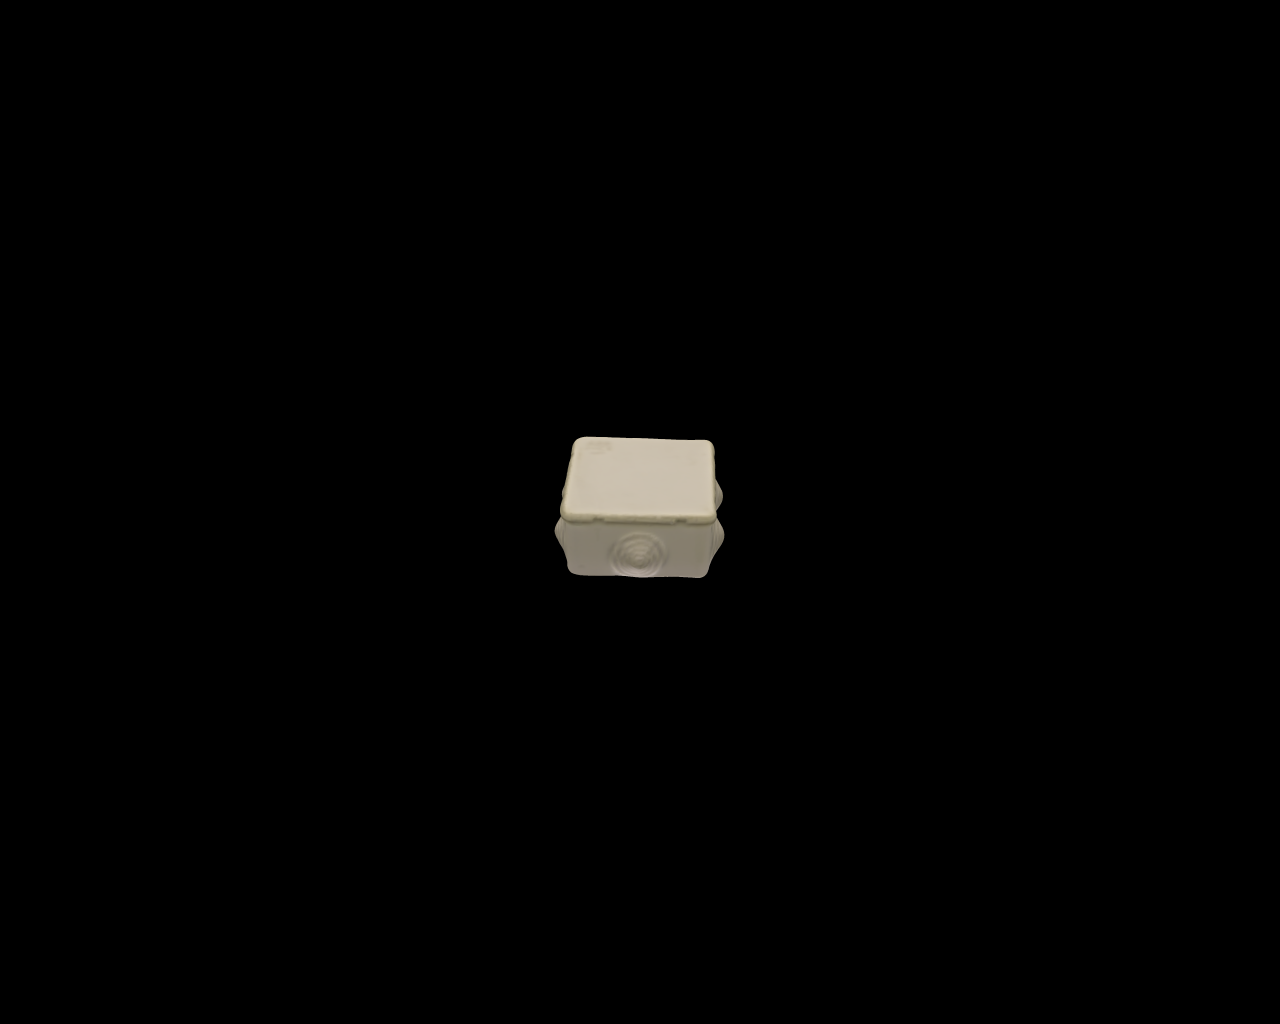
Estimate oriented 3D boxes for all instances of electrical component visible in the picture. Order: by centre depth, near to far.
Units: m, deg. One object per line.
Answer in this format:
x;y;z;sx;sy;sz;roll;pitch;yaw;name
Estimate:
0.001;-0.003;0.650;0.100;0.048;0.100;1;35;2;electrical component
